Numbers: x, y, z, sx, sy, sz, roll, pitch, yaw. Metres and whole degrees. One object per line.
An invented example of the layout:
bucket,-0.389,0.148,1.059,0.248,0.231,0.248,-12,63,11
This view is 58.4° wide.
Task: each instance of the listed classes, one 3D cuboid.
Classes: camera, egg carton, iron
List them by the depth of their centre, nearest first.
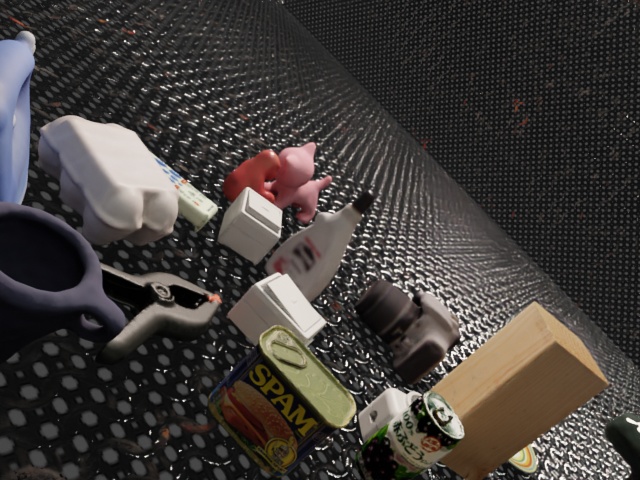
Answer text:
iron,-0.273,-0.107,0.464,0.119,0.141,0.258,30,24,-30
egg carton,-0.213,-0.060,0.583,0.150,0.069,0.107,50,22,18
camera,0.126,0.109,0.820,0.137,0.100,0.143,43,21,0

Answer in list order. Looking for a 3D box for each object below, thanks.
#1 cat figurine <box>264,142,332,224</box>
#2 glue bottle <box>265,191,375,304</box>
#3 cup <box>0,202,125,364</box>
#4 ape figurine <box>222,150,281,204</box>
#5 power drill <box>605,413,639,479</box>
cat figurine,-0.033,-0.099,0.914,0.128,0.117,0.067,20,30,-45
glue bottle,0.007,0.003,0.710,0.078,0.173,0.037,50,22,19
cup,-0.194,0.045,0.375,0.118,0.095,0.091,38,21,-11
ape figurine,-0.091,-0.090,0.828,0.076,0.092,0.077,24,28,-41
power drill,0.420,0.351,0.727,0.076,0.208,0.229,26,26,-37
